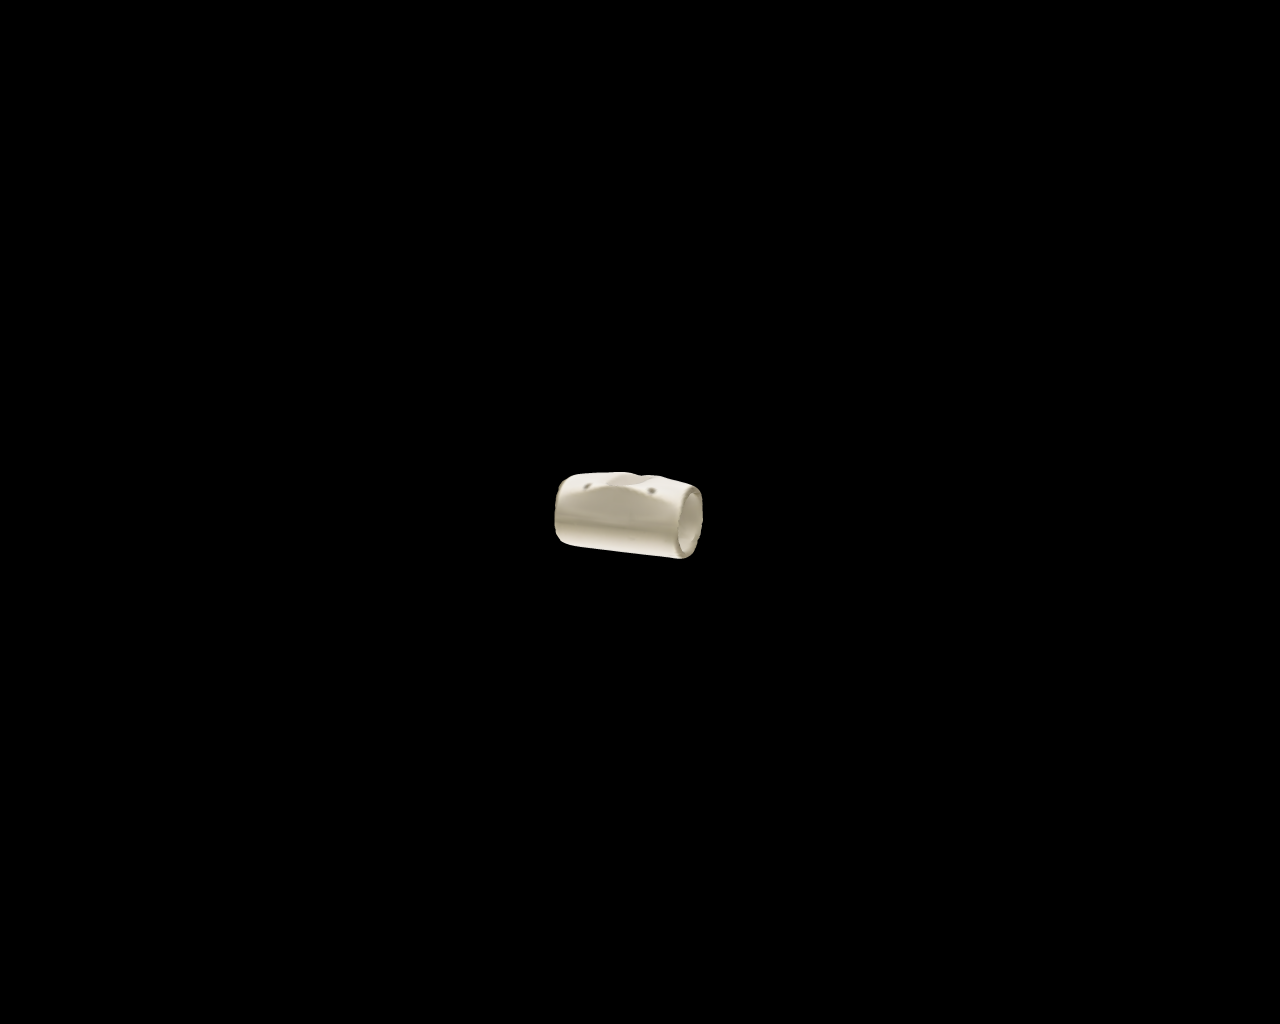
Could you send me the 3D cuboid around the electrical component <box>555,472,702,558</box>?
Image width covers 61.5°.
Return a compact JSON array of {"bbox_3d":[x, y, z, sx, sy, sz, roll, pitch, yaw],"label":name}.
[{"bbox_3d":[0.001,-0.003,0.650,0.077,0.043,0.079,6,16,22],"label":"electrical component"}]
